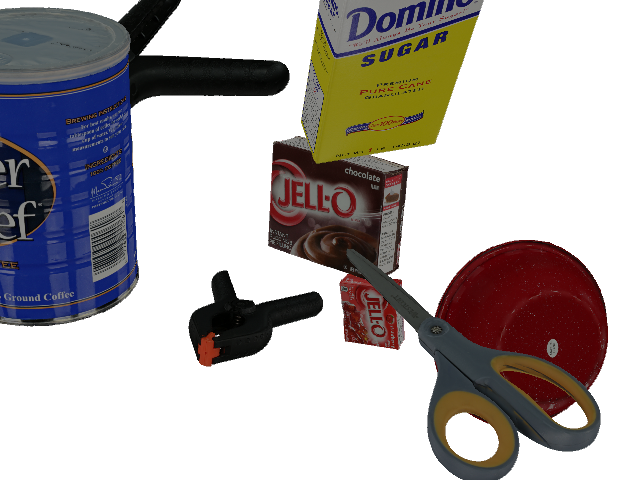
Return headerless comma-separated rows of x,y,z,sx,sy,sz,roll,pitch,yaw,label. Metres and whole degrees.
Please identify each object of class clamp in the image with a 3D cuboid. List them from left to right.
-0.138,-0.120,0.765,0.209,0.036,0.165,-31,51,-31,clamp
-0.085,0.072,1.044,0.120,0.039,0.171,10,18,26,clamp

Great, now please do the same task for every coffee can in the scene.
-0.150,-0.041,0.565,0.103,0.140,0.103,2,28,-1,coffee can

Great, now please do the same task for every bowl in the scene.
0.176,0.082,0.877,0.162,0.162,0.055,0,7,-15,bowl

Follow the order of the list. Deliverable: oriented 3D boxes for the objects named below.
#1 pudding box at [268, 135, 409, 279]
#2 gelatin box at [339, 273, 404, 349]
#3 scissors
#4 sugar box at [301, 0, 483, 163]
0.012,-0.027,0.846,0.114,0.090,0.039,17,25,32,pudding box
0.065,0.088,1.330,0.073,0.089,0.030,7,29,23,gelatin box
0.057,0.067,0.591,0.202,0.016,0.096,28,50,36,scissors
0.044,-0.121,0.679,0.093,0.048,0.176,-11,-26,-13,sugar box
